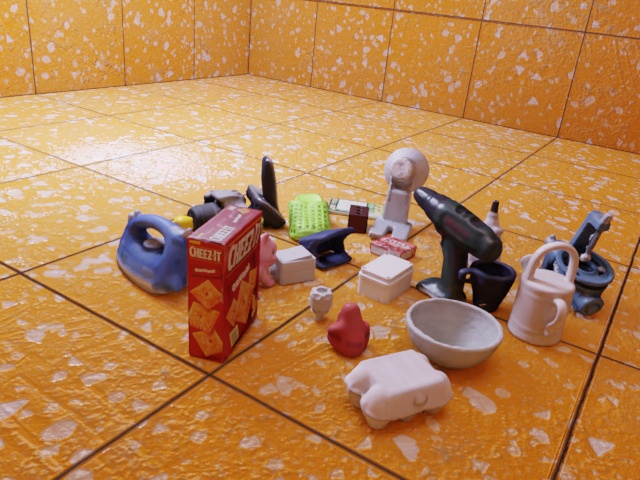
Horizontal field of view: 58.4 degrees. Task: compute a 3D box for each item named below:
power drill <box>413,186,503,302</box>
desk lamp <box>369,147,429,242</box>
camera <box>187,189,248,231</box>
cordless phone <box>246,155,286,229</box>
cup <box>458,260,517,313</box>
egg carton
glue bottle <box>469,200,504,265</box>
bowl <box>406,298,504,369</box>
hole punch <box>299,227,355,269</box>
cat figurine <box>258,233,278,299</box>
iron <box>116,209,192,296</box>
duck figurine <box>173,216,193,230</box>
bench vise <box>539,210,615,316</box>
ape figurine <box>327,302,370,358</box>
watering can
[{"bbox_3d":[0.263,0.018,1.181,0.076,0.208,0.228,-13,30,-36],"label":"power drill"},{"bbox_3d":[0.209,-0.124,1.485,0.117,0.213,0.203,11,24,12],"label":"desk lamp"},{"bbox_3d":[-0.256,-0.073,1.395,0.137,0.101,0.142,-12,29,-35],"label":"camera"},{"bbox_3d":[-0.137,-0.133,1.456,0.094,0.185,0.147,-5,26,-23],"label":"cordless phone"},{"bbox_3d":[0.330,0.098,1.159,0.118,0.095,0.091,1,24,-12],"label":"cup"},{"bbox_3d":[0.118,0.223,0.855,0.151,0.069,0.107,-7,27,-27],"label":"egg carton"},{"bbox_3d":[0.389,-0.010,1.319,0.037,0.173,0.077,-12,30,-35],"label":"glue bottle"},{"bbox_3d":[0.227,0.172,0.990,0.167,0.075,0.167,5,24,-2],"label":"bowl"},{"bbox_3d":[0.012,0.005,1.297,0.109,0.091,0.100,-17,32,-41],"label":"hole punch"},{"bbox_3d":[-0.126,0.042,1.146,0.067,0.118,0.128,14,25,17],"label":"cat figurine"},{"bbox_3d":[-0.332,0.007,1.144,0.257,0.141,0.119,22,28,32],"label":"iron"},{"bbox_3d":[-0.298,-0.012,1.267,0.105,0.086,0.077,-4,26,-22],"label":"duck figurine"},{"bbox_3d":[0.540,0.024,1.222,0.122,0.220,0.206,-7,27,-27],"label":"bench vise"},{"bbox_3d":[0.052,0.148,0.981,0.078,0.092,0.076,3,24,-6],"label":"ape figurine"},{"bbox_3d":[0.420,0.088,1.078,0.101,0.194,0.172,-6,26,-24],"label":"watering can"}]
